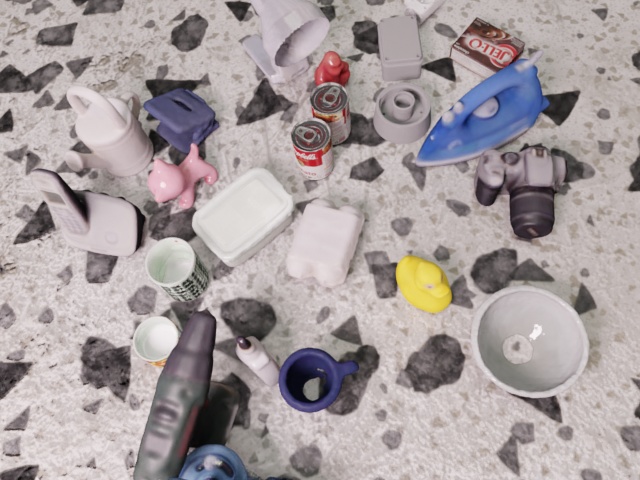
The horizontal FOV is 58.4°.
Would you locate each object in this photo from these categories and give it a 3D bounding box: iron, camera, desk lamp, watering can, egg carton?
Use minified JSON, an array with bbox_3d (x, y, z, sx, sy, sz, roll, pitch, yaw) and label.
[{"bbox_3d":[0.276,-0.227,0.988,0.258,0.141,0.118,-32,68,-9],"label":"iron"},{"bbox_3d":[0.333,-0.079,0.942,0.143,0.101,0.137,3,67,7],"label":"camera"},{"bbox_3d":[-0.076,-0.385,1.048,0.118,0.214,0.203,-35,68,-10],"label":"desk lamp"},{"bbox_3d":[-0.375,-0.193,1.003,0.101,0.194,0.173,2,67,6],"label":"watering can"},{"bbox_3d":[0.009,0.003,0.952,0.107,0.069,0.150,14,69,11],"label":"egg carton"}]

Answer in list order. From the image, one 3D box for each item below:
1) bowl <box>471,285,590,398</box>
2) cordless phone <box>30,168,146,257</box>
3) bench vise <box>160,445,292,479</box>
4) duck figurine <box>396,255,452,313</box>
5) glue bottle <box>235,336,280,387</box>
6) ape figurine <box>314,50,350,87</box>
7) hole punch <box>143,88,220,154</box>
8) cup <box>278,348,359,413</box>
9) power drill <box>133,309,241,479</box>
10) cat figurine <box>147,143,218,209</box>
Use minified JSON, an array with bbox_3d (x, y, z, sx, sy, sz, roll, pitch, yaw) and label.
[{"bbox_3d":[0.306,0.156,0.857,0.167,0.075,0.167,-2,67,4],"label":"bowl"},{"bbox_3d":[-0.382,-0.050,0.947,0.147,0.185,0.094,8,68,9],"label":"cordless phone"},{"bbox_3d":[-0.114,0.323,0.744,0.207,0.220,0.121,-10,66,1],"label":"bench vise"},{"bbox_3d":[0.166,0.060,0.905,0.077,0.086,0.104,-37,69,-11],"label":"duck figurine"},{"bbox_3d":[-0.096,0.167,0.835,0.037,0.173,0.078,-43,70,-13],"label":"glue bottle"},{"bbox_3d":[0.023,-0.316,1.076,0.078,0.092,0.076,-35,68,-10],"label":"ape figurine"},{"bbox_3d":[-0.257,-0.235,1.067,0.108,0.091,0.101,37,75,18],"label":"hole punch"},{"bbox_3d":[0.002,0.210,0.850,0.118,0.095,0.091,-18,66,-3],"label":"cup"},{"bbox_3d":[-0.176,0.228,0.796,0.075,0.208,0.230,13,69,11],"label":"power drill"},{"bbox_3d":[-0.248,-0.113,0.999,0.067,0.118,0.128,32,73,17],"label":"cat figurine"}]
